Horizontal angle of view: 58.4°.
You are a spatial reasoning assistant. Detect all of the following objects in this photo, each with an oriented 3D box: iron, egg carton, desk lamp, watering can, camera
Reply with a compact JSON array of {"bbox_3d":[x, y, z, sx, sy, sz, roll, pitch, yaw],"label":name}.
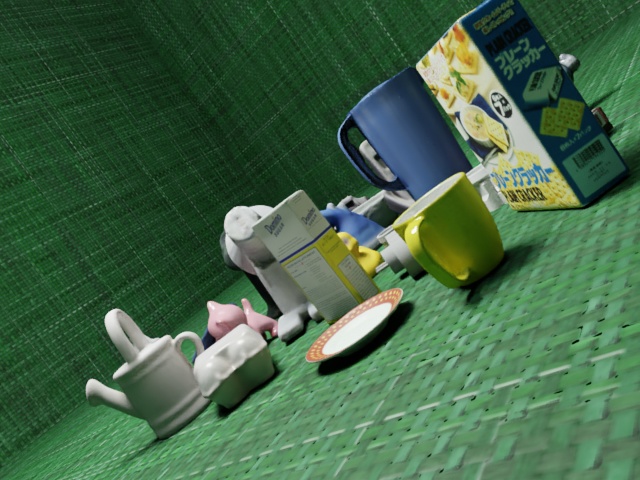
[{"bbox_3d":[0.010,0.004,1.110,0.259,0.141,0.118,-38,5,-25],"label":"iron"},{"bbox_3d":[-0.118,0.171,0.785,0.107,0.069,0.150,-37,5,-12],"label":"egg carton"},{"bbox_3d":[-0.075,0.037,0.937,0.118,0.213,0.203,-36,5,-2],"label":"desk lamp"},{"bbox_3d":[-0.258,0.189,0.841,0.173,0.194,0.100,-38,5,-24],"label":"watering can"},{"bbox_3d":[0.074,-0.052,1.489,0.143,0.101,0.137,-35,5,13],"label":"camera"}]

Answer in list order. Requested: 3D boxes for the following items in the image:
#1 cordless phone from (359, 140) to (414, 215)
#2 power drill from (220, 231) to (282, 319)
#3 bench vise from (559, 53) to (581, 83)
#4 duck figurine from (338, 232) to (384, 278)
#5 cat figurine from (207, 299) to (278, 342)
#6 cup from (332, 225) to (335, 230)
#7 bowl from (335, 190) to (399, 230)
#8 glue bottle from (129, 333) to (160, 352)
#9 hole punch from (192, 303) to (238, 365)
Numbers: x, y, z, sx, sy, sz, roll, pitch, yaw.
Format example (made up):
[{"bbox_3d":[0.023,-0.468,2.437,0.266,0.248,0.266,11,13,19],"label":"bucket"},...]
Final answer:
[{"bbox_3d":[0.171,-0.139,1.119,0.148,0.185,0.094,-38,5,-31],"label":"cordless phone"},{"bbox_3d":[-0.137,0.061,1.192,0.075,0.208,0.229,-36,5,-2],"label":"power drill"},{"bbox_3d":[0.341,-0.273,1.019,0.207,0.220,0.121,-36,5,-4],"label":"bench vise"},{"bbox_3d":[0.052,0.025,0.933,0.077,0.086,0.105,-34,5,24],"label":"duck figurine"},{"bbox_3d":[-0.133,0.138,0.935,0.067,0.118,0.128,-33,5,25],"label":"cat figurine"},{"bbox_3d":[0.021,0.003,1.353,0.117,0.095,0.092,-31,7,47],"label":"cup"},{"bbox_3d":[0.118,-0.047,1.269,0.167,0.075,0.167,-35,4,4],"label":"bowl"},{"bbox_3d":[-0.296,0.213,1.023,0.037,0.173,0.078,-31,7,45],"label":"glue bottle"},{"bbox_3d":[-0.179,0.180,1.020,0.101,0.091,0.109,-34,5,23],"label":"hole punch"}]
